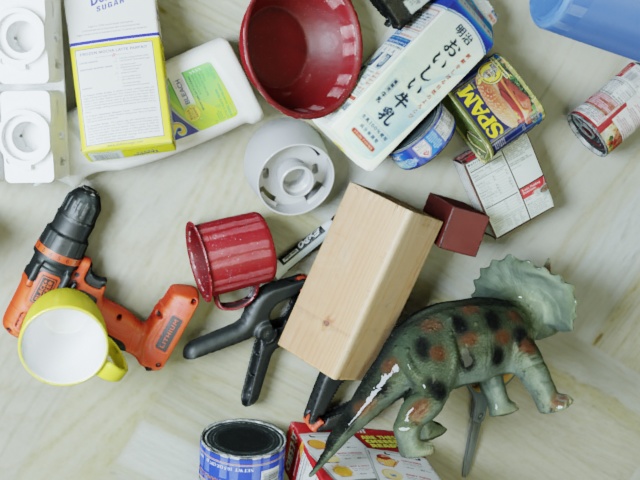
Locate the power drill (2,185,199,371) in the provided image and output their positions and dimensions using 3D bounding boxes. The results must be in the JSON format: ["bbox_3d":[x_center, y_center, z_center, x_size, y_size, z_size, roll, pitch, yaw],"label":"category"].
[{"bbox_3d":[-0.232,0.051,1.180,0.187,0.057,0.184,26,101,-19],"label":"power drill"}]

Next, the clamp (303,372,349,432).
[{"bbox_3d":[0.060,0.151,1.310,0.210,0.036,0.164,-34,112,-8],"label":"clamp"}]

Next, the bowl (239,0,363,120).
[{"bbox_3d":[-0.031,-0.209,1.144,0.161,0.055,0.162,-3,95,-39],"label":"bowl"}]

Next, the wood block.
[{"bbox_3d":[0.046,0.049,1.226,0.090,0.091,0.206,13,104,-58],"label":"wood block"}]

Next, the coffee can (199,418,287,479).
[{"bbox_3d":[-0.095,0.298,1.271,0.102,0.103,0.140,0,106,-17],"label":"coffee can"}]

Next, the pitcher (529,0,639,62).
[{"bbox_3d":[0.372,-0.280,1.235,0.242,0.149,0.145,11,118,-17],"label":"pitcher"}]

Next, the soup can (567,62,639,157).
[{"bbox_3d":[0.360,-0.159,1.291,0.102,0.068,0.068,-41,113,-3],"label":"soup can"}]

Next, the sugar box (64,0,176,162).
[{"bbox_3d":[-0.203,-0.173,1.082,0.093,0.048,0.176,-7,80,-2],"label":"sugar box"}]

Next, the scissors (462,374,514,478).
[{"bbox_3d":[0.222,0.214,1.389,0.096,0.016,0.202,-19,121,-23],"label":"scissors"}]

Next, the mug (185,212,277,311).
[{"bbox_3d":[-0.097,0.026,1.197,0.081,0.093,0.117,-14,116,-18],"label":"mug"}]

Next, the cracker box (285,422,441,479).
[{"bbox_3d":[0.060,0.299,1.259,0.164,0.214,0.072,9,105,-19],"label":"cracker box"}]

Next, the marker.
[{"bbox_3d":[-0.008,0.001,1.253,0.121,0.020,0.020,-38,113,-3],"label":"marker"}]

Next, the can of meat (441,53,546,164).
[{"bbox_3d":[0.198,-0.154,1.234,0.084,0.057,0.102,-35,84,-8],"label":"can of meat"}]

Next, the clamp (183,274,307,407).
[{"bbox_3d":[-0.078,0.104,1.249,0.120,0.039,0.171,35,89,-38],"label":"clamp"}]

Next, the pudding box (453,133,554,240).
[{"bbox_3d":[0.224,-0.070,1.293,0.090,0.039,0.113,-28,110,-5],"label":"pudding box"}]

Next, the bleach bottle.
[{"bbox_3d":[-0.193,-0.119,1.136,0.250,0.068,0.102,-28,105,-5],"label":"bleach bottle"}]

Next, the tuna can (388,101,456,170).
[{"bbox_3d":[0.113,-0.121,1.217,0.086,0.086,0.033,-46,115,0],"label":"tuna can"}]

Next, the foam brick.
[{"bbox_3d":[0.157,-0.019,1.266,0.051,0.078,0.053,16,101,-19],"label":"foam brick"}]
